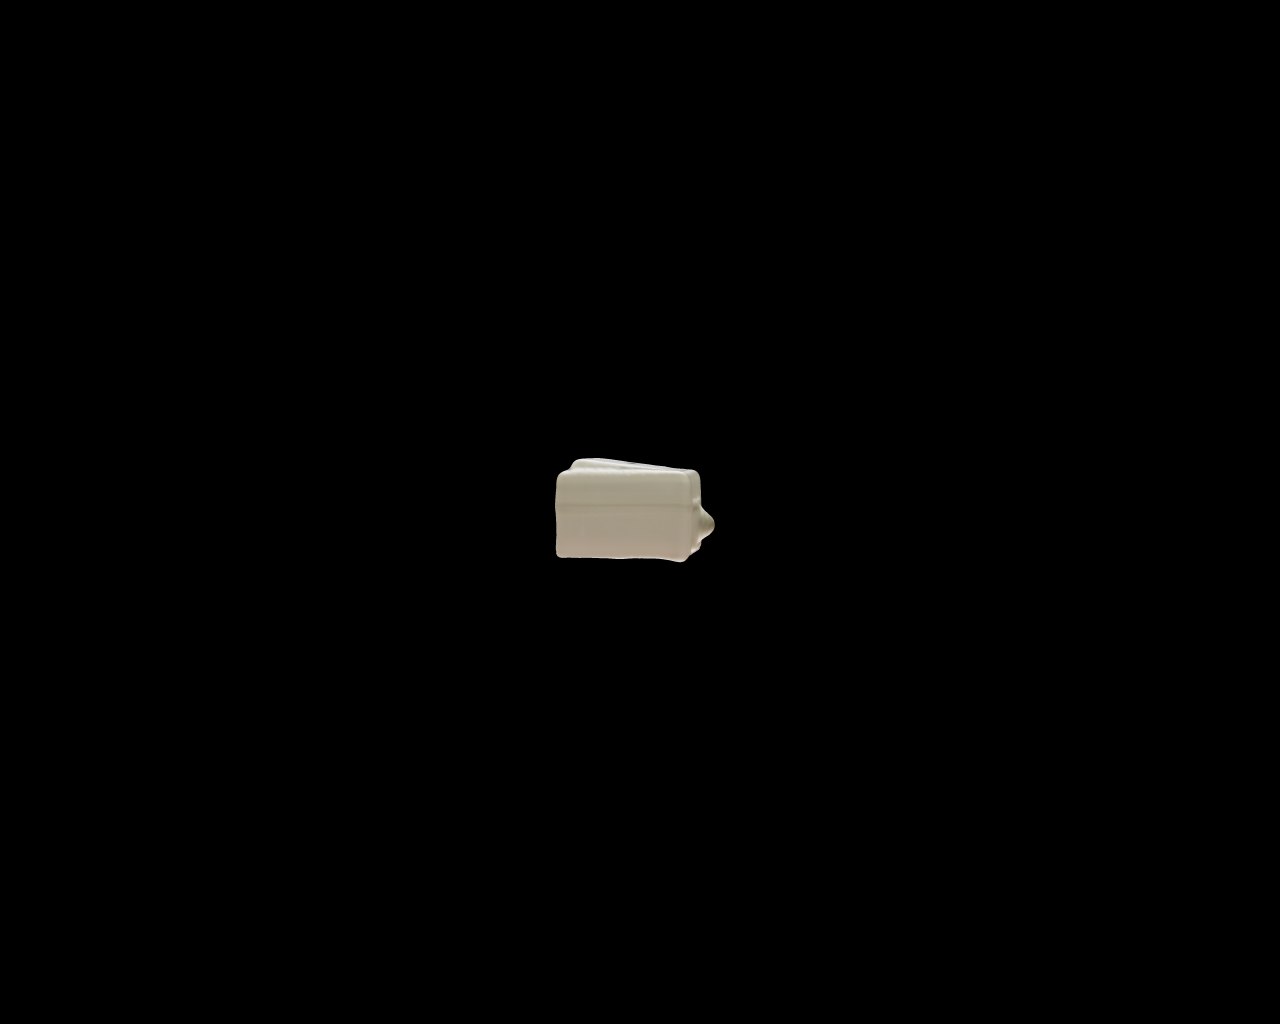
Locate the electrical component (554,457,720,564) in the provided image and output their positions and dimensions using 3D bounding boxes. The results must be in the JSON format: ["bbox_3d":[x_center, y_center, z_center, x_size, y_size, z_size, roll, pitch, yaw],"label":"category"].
[{"bbox_3d":[0.001,-0.003,0.650,0.096,0.061,0.062,1,4,11],"label":"electrical component"}]
